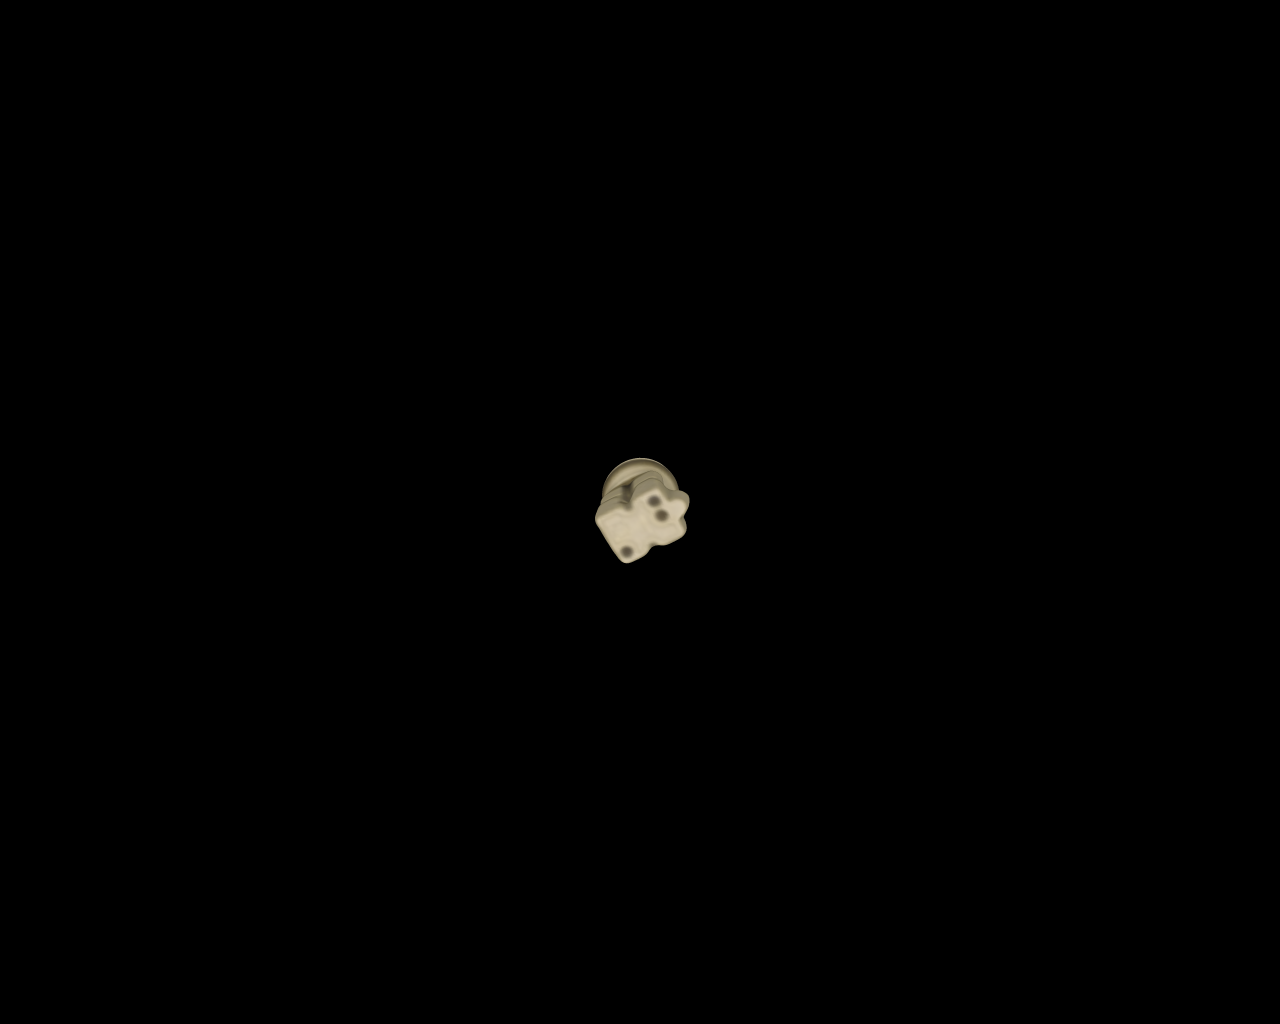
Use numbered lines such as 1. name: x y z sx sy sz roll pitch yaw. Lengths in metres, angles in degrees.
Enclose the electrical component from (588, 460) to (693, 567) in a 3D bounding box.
1. electrical component: 0.001 -0.003 0.650 0.066 0.048 0.055 -26 21 11
